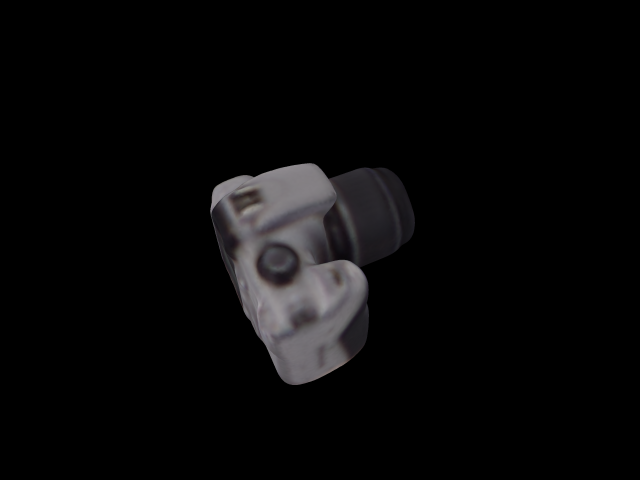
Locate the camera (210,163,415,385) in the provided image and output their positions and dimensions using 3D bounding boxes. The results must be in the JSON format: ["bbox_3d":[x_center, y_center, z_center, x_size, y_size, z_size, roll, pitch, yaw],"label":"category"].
[{"bbox_3d":[0.004,0.001,0.400,0.137,0.101,0.143,-21,55,-15],"label":"camera"}]
